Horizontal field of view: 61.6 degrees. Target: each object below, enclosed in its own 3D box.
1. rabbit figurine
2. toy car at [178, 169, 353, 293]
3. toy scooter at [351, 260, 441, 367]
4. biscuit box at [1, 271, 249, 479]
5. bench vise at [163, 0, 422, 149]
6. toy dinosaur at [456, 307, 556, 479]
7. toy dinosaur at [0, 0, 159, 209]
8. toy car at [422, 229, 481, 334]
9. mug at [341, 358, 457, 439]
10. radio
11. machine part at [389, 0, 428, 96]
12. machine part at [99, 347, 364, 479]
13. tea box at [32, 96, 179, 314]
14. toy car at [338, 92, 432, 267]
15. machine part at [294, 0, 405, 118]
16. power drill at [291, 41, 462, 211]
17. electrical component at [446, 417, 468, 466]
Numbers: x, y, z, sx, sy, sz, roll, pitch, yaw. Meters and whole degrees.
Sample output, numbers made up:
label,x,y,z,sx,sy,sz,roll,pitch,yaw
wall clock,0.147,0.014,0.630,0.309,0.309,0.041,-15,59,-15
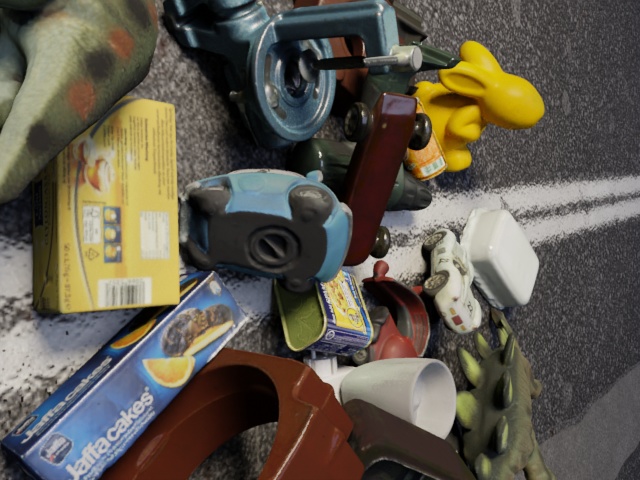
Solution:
label,x,y,z,sx,sy,sz,roll,pitch,yaw
rabbit figurine,0.224,-0.193,0.756,0.122,0.173,0.162,-47,122,-31
toy car,-0.052,-0.021,0.522,0.103,0.162,0.109,-89,-173,-56
toy scooter,0.086,0.105,0.664,0.135,0.075,0.184,57,47,-27
biscuit box,-0.152,0.111,0.446,0.203,0.063,0.059,-48,117,-35
bench vise,-0.023,-0.183,0.486,0.129,0.241,0.223,-37,128,-43
toy dinosaur,0.239,0.253,0.727,0.198,0.105,0.471,58,31,-30
toy dinosaur,-0.174,-0.175,0.358,0.192,0.131,0.404,-8,76,-36
toy car,0.179,0.050,0.730,0.073,0.056,0.202,56,24,-18
mug,0.080,0.173,0.564,0.081,0.107,0.109,-32,110,-42
radio,0.022,0.262,0.468,0.131,0.073,0.229,34,94,-16
machine part,0.119,-0.265,0.754,0.084,0.039,0.139,17,73,-47
machine part,-0.083,0.187,0.410,0.201,0.201,0.087,-53,123,-33
tea box,-0.173,-0.029,0.433,0.098,0.068,0.169,3,83,-43
toy car,0.050,-0.060,0.572,0.089,0.053,0.202,3,120,-21
machine part,0.037,-0.242,0.661,0.179,0.056,0.179,5,83,-45
power drill,0.084,-0.130,0.638,0.232,0.086,0.207,0,127,-37
electrical component,0.139,0.293,0.714,0.115,0.058,0.134,-21,101,-41
